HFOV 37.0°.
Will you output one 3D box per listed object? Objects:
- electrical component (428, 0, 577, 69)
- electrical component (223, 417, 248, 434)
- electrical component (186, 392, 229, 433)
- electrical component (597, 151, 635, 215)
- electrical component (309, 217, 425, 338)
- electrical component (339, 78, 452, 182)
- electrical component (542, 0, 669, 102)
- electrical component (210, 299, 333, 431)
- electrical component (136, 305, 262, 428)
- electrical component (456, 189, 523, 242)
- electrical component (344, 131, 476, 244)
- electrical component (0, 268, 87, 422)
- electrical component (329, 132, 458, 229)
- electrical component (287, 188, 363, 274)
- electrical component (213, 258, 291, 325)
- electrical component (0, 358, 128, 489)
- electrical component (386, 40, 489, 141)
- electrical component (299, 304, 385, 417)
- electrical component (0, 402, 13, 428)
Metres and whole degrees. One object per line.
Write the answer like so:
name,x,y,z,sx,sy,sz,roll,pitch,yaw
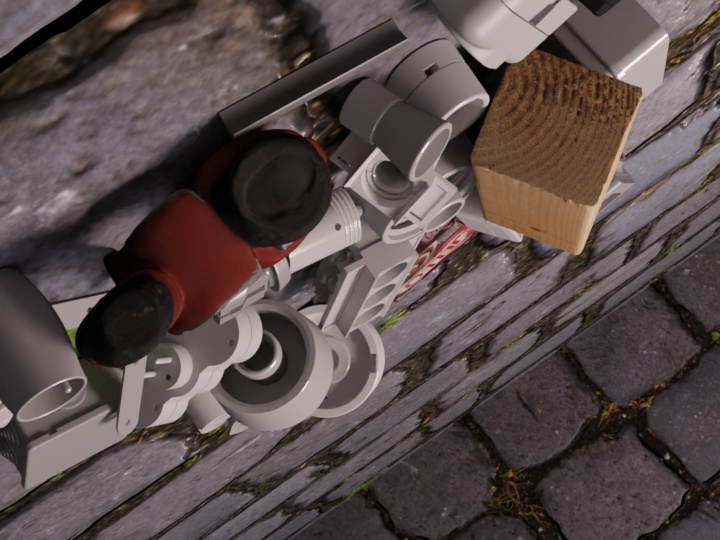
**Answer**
electrical component,0.081,-0.159,0.633,0.059,0.053,0.095,-41,164,20
electrical component,-0.113,0.122,1.070,0.080,0.051,0.080,-33,165,-10
electrical component,-0.148,0.125,1.015,0.040,0.046,0.040,-33,165,-10
electrical component,0.212,-0.104,1.016,0.056,0.089,0.050,-43,163,26
electrical component,0.000,0.000,0.923,0.079,0.063,0.121,-28,163,-25
electrical component,0.020,-0.092,0.683,0.044,0.065,0.044,-49,165,-18
electrical component,0.179,-0.161,0.797,0.057,0.078,0.113,-40,165,4
electrical component,-0.081,0.076,0.904,0.108,0.108,0.060,-35,159,-3
electrical component,-0.147,0.075,0.851,0.138,0.052,0.074,-40,164,19
electrical component,0.128,-0.064,0.967,0.096,0.061,0.061,25,83,-72
electrical component,0.048,-0.065,0.837,0.108,0.060,0.108,-33,165,-10
electrical component,-0.199,0.051,0.621,0.043,0.077,0.079,-25,162,-35
electrical component,0.026,-0.073,0.743,0.042,0.081,0.063,-46,-170,38
electrical component,-0.032,-0.030,0.800,0.081,0.043,0.043,-27,162,-30
electrical component,-0.085,-0.002,0.745,0.057,0.058,0.078,-29,167,-17
electrical component,-0.221,0.111,0.807,0.100,0.048,0.099,-27,162,-30
electrical component,0.053,-0.117,0.714,0.055,0.047,0.055,-33,165,-10
electrical component,-0.027,0.087,1.053,0.108,0.108,0.060,-38,171,10
electrical component,-0.242,0.080,0.697,0.035,0.035,0.061,-28,161,-26
